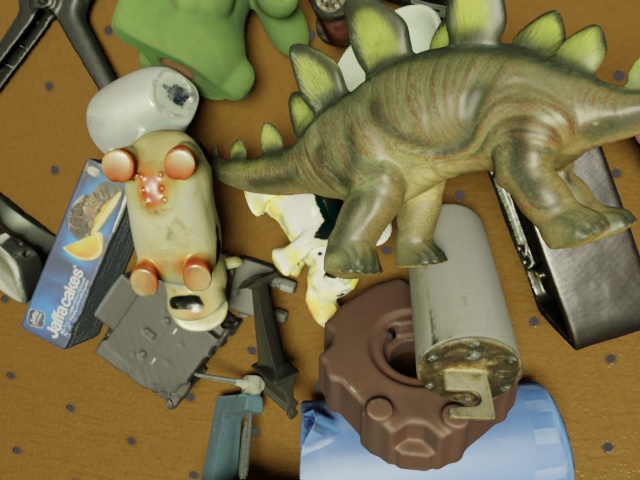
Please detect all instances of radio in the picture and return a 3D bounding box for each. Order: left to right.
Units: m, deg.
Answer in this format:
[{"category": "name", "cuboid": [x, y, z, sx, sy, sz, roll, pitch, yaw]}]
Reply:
[{"category": "radio", "cuboid": [0.204, -0.033, 0.475, 0.073, 0.131, 0.229, -19, 93, 10]}]

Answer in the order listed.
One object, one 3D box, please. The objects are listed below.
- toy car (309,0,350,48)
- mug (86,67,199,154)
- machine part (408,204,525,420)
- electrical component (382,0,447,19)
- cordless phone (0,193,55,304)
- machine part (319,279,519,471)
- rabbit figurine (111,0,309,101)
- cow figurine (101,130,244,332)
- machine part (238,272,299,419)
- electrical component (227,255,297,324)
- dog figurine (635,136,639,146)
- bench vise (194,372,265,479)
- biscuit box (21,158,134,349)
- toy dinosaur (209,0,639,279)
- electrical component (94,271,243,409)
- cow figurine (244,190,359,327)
[{"category": "toy car", "cuboid": [-0.014, -0.278, 0.505, 0.053, 0.089, 0.202, -25, 90, 8]}, {"category": "mug", "cuboid": [-0.171, -0.115, 0.515, 0.080, 0.107, 0.109, 38, 57, -33]}, {"category": "machine part", "cuboid": [0.116, 0.045, 0.456, 0.079, 0.243, 0.079, 2, 127, 3]}, {"category": "electrical component", "cuboid": [0.100, -0.239, 0.501, 0.119, 0.075, 0.047, 19, 98, 9]}, {"category": "cordless phone", "cuboid": [-0.371, 0.007, 0.535, 0.147, 0.184, 0.088, 37, 95, 3]}, {"category": "machine part", "cuboid": [0.086, 0.109, 0.484, 0.179, 0.179, 0.056, 3, 129, 8]}, {"category": "rabbit figurine", "cuboid": [-0.090, -0.229, 0.509, 0.159, 0.121, 0.170, 22, 84, 12]}, {"category": "cow figurine", "cuboid": [-0.124, -0.003, 0.485, 0.086, 0.127, 0.194, -5, 114, 2]}, {"category": "machine part", "cuboid": [-0.050, 0.100, 0.534, 0.039, 0.084, 0.138, -12, 99, -16]}, {"category": "electrical component", "cuboid": [-0.074, 0.052, 0.579, 0.094, 0.021, 0.063, 18, 98, 5]}, {"category": "dog figurine", "cuboid": [0.346, -0.031, 0.438, 0.108, 0.192, 0.219, -31, 106, 16]}, {"category": "bench vise", "cuboid": [-0.099, 0.262, 0.548, 0.224, 0.128, 0.240, -18, 59, 39]}, {"category": "biscuit box", "cuboid": [-0.247, 0.015, 0.579, 0.059, 0.063, 0.202, 26, 98, 6]}, {"category": "toy dinosaur", "cuboid": [0.054, -0.073, 0.404, 0.472, 0.105, 0.198, -9, 84, 33]}, {"category": "electrical component", "cuboid": [-0.171, 0.095, 0.579, 0.134, 0.058, 0.115, 36, 97, 3]}, {"category": "cow figurine", "cuboid": [0.000, -0.001, 0.541, 0.098, 0.068, 0.167, -28, 89, 5]}]
